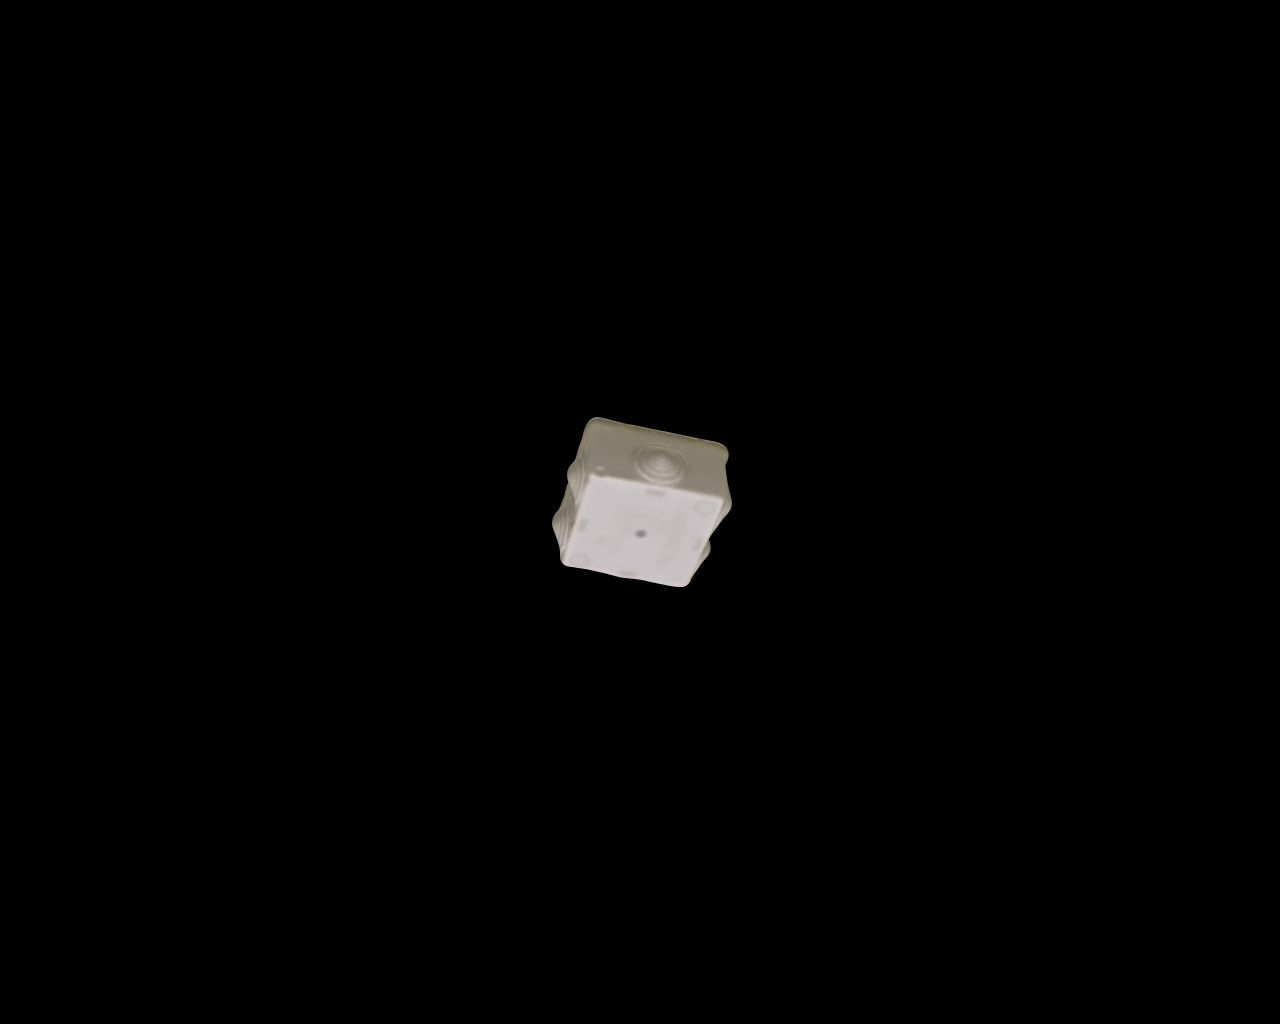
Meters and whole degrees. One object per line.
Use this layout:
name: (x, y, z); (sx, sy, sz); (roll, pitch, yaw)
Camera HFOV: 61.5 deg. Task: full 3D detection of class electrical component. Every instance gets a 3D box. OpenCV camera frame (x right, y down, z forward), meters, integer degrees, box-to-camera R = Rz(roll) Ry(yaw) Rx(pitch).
electrical component: (0.001, -0.003, 0.650); (0.100, 0.048, 0.099); (11, -47, -11)
